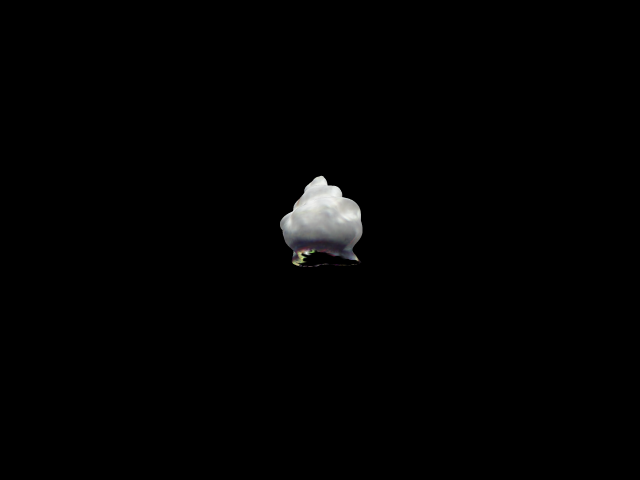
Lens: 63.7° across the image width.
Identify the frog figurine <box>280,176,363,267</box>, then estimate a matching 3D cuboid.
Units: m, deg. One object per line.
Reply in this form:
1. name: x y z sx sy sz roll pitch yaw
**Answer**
1. frog figurine: 0.003 -0.043 0.850 0.136 0.162 0.121 -12 -24 29
